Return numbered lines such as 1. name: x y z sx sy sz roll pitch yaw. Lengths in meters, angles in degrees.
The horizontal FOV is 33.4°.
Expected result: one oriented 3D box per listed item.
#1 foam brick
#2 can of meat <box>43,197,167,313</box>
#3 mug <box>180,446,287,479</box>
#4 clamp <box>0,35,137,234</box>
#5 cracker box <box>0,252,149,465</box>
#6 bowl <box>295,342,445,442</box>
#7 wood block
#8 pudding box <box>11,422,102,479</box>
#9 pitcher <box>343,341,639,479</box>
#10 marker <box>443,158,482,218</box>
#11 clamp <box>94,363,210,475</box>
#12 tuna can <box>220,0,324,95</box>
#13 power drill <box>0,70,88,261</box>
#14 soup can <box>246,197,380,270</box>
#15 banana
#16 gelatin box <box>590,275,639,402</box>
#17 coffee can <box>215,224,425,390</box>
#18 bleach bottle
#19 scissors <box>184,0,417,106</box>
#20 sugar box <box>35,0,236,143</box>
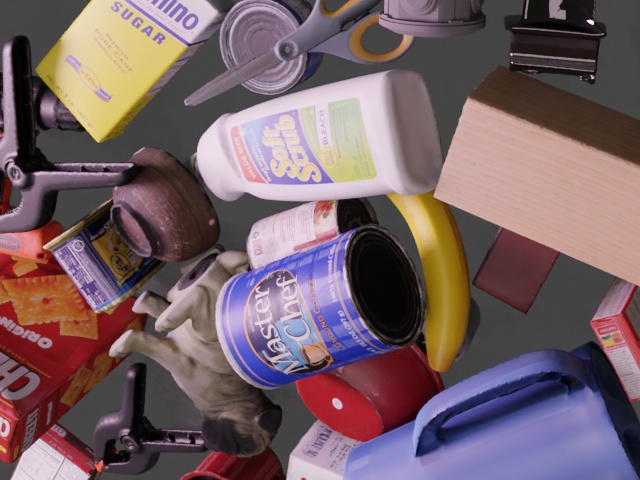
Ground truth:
1. foam brick: 0.167 0.009 0.869 0.051 0.052 0.078 29 125 12
2. can of meat: -0.202 0.012 1.031 0.058 0.102 0.084 -28 101 34
3. mug: -0.079 0.255 1.098 0.117 0.081 0.093 -1 114 27
4. clamp: -0.262 -0.063 0.990 0.164 0.036 0.210 44 128 6
5. cracker box: -0.296 0.097 1.051 0.164 0.213 0.072 28 125 12
6. bowl: 0.031 0.131 0.966 0.162 0.055 0.162 26 143 21
7. wood block: 0.204 -0.044 0.801 0.206 0.090 0.091 24 123 14
8. pudding box: -0.310 0.274 1.254 0.090 0.039 0.114 36 123 8
9. pitcher: 0.140 0.180 0.881 0.243 0.144 0.149 -24 85 19
10. marker: 0.098 -0.061 0.890 0.121 0.020 0.020 41 125 4
11. clamp: -0.202 0.202 1.162 0.172 0.039 0.120 -30 95 35
12. tuna can: -0.041 -0.167 0.900 0.086 0.033 0.086 11 118 22
13. power drill: -0.296 -0.076 1.064 0.185 0.057 0.188 12 117 18
14. soup can: -0.006 0.001 0.944 0.102 0.068 0.068 -17 105 33
15. banana: 0.088 0.009 0.892 0.070 0.037 0.198 -30 75 31
16. gelatin box: 0.248 0.072 0.835 0.030 0.089 0.073 -21 103 35
17. coffee can: 0.000 0.057 0.871 0.141 0.102 0.103 -22 103 35
18. bleach bottle: -0.019 -0.072 0.904 0.251 0.067 0.102 -9 94 41
19. scissors: -0.007 -0.146 0.863 0.202 0.016 0.096 -42 103 14
20. sugar box: -0.164 -0.177 0.939 0.093 0.048 0.176 48 120 -1
